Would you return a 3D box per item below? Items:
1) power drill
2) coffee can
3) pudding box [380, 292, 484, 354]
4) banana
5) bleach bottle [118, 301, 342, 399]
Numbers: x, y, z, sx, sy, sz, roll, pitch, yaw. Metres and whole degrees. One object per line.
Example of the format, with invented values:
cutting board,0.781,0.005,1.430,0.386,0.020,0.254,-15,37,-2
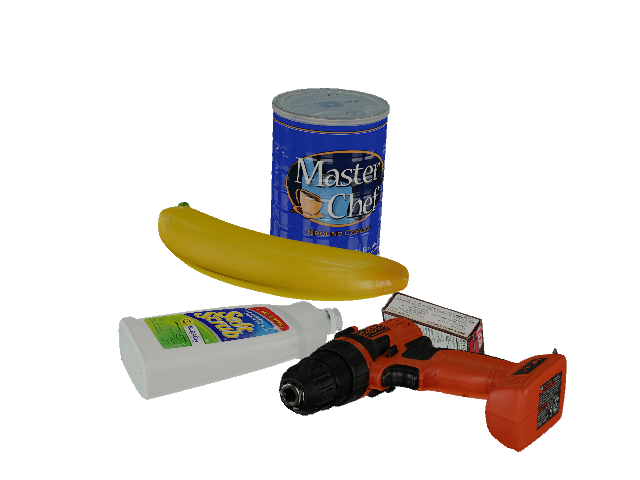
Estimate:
power drill,0.083,0.110,0.835,0.188,0.057,0.184,11,17,32
coffee can,0.006,-0.056,0.954,0.103,0.140,0.103,2,22,-1
pudding box,0.127,0.114,1.195,0.114,0.090,0.039,16,45,29
banana,-0.040,0.006,0.701,0.198,0.037,0.069,18,36,31
bleach bottle,-0.096,0.111,1.225,0.250,0.068,0.103,-11,33,-24
